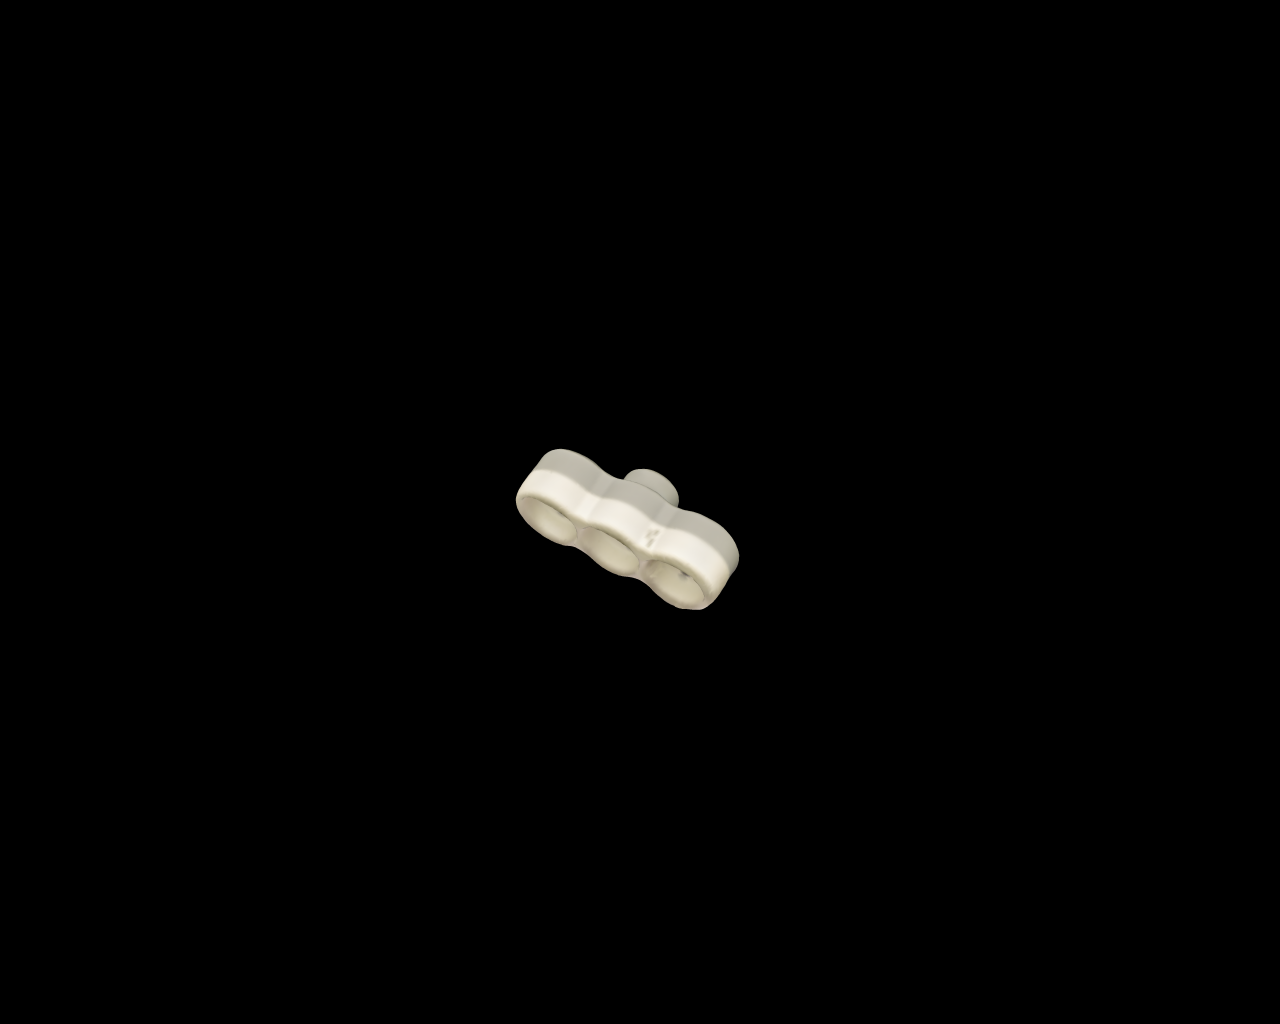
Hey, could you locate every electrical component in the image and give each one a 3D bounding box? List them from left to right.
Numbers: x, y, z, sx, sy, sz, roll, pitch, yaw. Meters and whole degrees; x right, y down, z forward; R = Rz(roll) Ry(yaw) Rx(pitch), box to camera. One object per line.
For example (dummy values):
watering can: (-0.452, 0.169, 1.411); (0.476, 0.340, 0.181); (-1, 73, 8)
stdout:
electrical component: (0.001, -0.003, 0.650); (0.138, 0.074, 0.052); (26, -30, 17)
